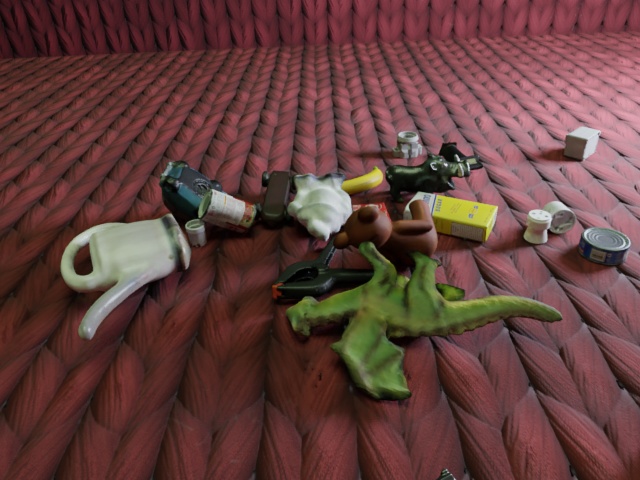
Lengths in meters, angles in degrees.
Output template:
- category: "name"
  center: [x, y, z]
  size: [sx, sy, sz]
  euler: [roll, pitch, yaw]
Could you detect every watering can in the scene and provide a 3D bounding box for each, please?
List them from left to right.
- category: "watering can"
  center: [-0.340, 0.048, 0.922]
  size: [0.225, 0.102, 0.353]
  euler: [-16, 33, -21]

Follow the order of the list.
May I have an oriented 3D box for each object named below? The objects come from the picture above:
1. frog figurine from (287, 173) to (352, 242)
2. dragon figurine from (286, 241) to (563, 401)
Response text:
- category: "frog figurine"
  center: [0.003, -0.054, 1.070]
  size: [0.137, 0.120, 0.163]
  euler: [11, 51, -25]
- category: "dragon figurine"
  center: [0.132, 0.138, 0.785]
  size: [0.411, 0.119, 0.248]
  euler: [13, 52, 26]
